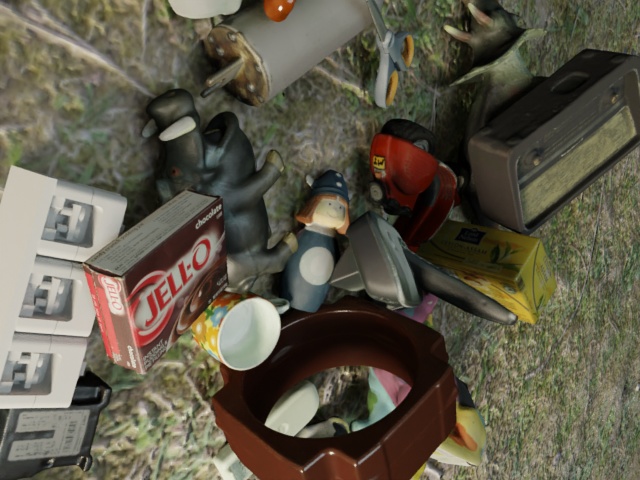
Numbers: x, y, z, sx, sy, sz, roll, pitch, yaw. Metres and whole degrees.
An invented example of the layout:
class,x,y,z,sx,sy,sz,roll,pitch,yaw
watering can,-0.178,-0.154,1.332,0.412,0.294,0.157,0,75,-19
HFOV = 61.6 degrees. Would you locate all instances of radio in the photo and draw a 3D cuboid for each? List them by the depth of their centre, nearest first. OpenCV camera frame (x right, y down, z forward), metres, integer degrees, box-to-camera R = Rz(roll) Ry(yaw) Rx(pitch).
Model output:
class,x,y,z,sx,sy,sz,roll,pitch,yaw
radio,0.294,-0.123,0.658,0.229,0.073,0.131,-38,127,-12

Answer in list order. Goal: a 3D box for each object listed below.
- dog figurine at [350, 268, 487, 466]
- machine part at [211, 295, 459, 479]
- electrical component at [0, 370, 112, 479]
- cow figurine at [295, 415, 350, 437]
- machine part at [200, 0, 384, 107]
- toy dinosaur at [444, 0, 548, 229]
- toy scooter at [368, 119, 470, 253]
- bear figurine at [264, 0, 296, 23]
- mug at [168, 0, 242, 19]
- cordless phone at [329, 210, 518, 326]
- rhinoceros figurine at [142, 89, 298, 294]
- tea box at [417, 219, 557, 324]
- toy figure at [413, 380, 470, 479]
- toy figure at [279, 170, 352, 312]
class,x,y,z,sx,sy,sz,roll,pitch,yaw
dog figurine,0.131,0.149,0.673,0.191,0.108,0.219,22,67,-12
machine part,0.015,0.153,0.530,0.201,0.202,0.087,-33,123,-33
electrical component,-0.230,0.137,0.408,0.119,0.048,0.074,20,86,-45
cow figurine,0.006,0.299,0.655,0.098,0.068,0.167,-29,120,-41
machine part,-0.019,-0.199,0.498,0.243,0.079,0.079,-45,127,-27
toy dinosaur,0.245,-0.132,0.738,0.192,0.131,0.404,-9,111,-29
toy scooter,0.113,-0.056,0.659,0.183,0.075,0.135,27,88,-45
bear figurine,0.004,-0.277,0.430,0.132,0.120,0.196,-4,68,-19
mug,-0.087,-0.228,0.412,0.081,0.110,0.107,-31,132,-34
cordless phone,0.116,0.047,0.562,0.088,0.184,0.146,-64,160,1
rhinoceros figurine,-0.091,-0.043,0.479,0.112,0.073,0.190,-30,121,-22
tea box,0.204,0.034,0.696,0.068,0.170,0.098,-53,131,-19
toy figure,0.131,0.250,0.747,0.180,0.082,0.089,-35,103,-23
toy figure,0.000,-0.001,0.576,0.064,0.058,0.154,19,87,-47
